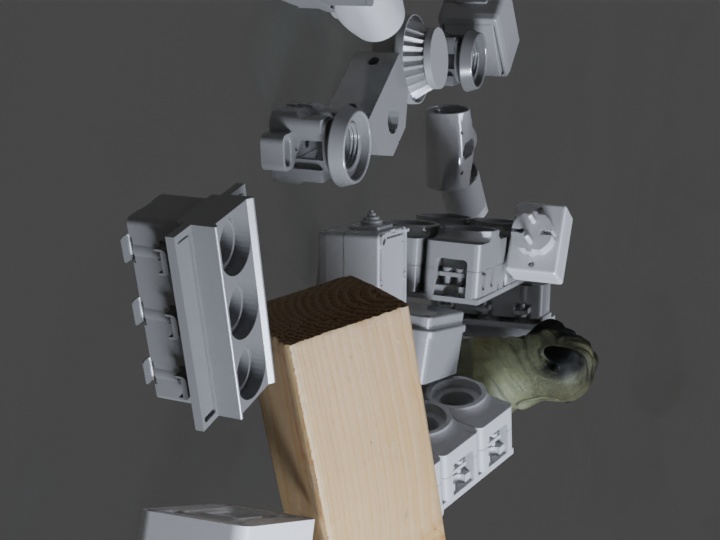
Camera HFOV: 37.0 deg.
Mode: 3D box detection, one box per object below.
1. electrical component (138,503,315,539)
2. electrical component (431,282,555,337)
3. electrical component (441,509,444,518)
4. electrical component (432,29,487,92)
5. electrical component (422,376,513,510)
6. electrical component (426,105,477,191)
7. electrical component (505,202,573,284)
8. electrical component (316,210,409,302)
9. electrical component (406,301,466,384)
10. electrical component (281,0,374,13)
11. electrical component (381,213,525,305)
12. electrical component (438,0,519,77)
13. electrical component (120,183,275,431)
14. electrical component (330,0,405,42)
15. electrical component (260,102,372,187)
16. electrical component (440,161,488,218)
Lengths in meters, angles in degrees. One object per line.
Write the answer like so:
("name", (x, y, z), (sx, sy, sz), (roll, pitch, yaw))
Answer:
("electrical component", (-0.084, 0.182, 0.677), (0.113, 0.078, 0.057), (26, 70, -67))
("electrical component", (0.136, 0.037, 1.122), (0.079, 0.121, 0.063), (-13, 105, -67))
("electrical component", (0.058, 0.265, 1.106), (0.078, 0.040, 0.040), (-59, 148, -46))
("electrical component", (0.085, -0.198, 1.013), (0.078, 0.057, 0.058), (-32, 126, -63))
("electrical component", (0.054, 0.154, 0.939), (0.150, 0.089, 0.061), (-28, 124, -40))
("electrical component", (0.093, -0.126, 1.072), (0.079, 0.043, 0.077), (-42, 134, -59))
("electrical component", (0.158, -0.029, 0.968), (0.077, 0.047, 0.065), (37, 62, -65))
("electrical component", (0.000, 0.000, 0.851), (0.062, 0.061, 0.096), (-19, 111, -66))
("electrical component", (0.041, 0.061, 0.953), (0.113, 0.078, 0.057), (-2, 101, -68))
("electrical component", (-0.018, -0.243, 0.732), (0.079, 0.063, 0.121), (-10, 105, -68))
("electrical component", (0.087, -0.016, 1.007), (0.186, 0.105, 0.060), (-16, 111, -67))
("electrical component", (0.117, -0.242, 1.073), (0.096, 0.062, 0.061), (66, 37, -52))
("electrical component", (-0.093, 0.019, 0.625), (0.078, 0.063, 0.121), (-48, 139, -55))
("electrical component", (0.007, -0.229, 0.824), (0.077, 0.044, 0.079), (48, 53, -62))
("electrical component", (-0.027, -0.089, 0.764), (0.078, 0.057, 0.058), (-39, 132, -61))
("electrical component", (0.109, -0.075, 1.127), (0.081, 0.043, 0.043), (67, 37, -52))
